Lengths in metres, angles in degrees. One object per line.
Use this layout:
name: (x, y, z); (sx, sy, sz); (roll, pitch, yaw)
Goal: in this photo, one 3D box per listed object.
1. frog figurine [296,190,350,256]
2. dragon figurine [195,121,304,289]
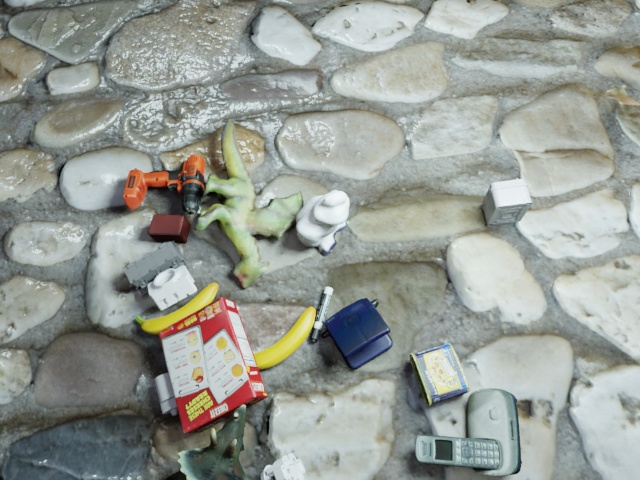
frog figurine: (0.003, -0.057, 1.125); (0.138, 0.156, 0.124); (-42, 67, -13)
dragon figurine: (-0.157, -0.092, 1.213); (0.242, 0.120, 0.418); (13, 68, -6)
